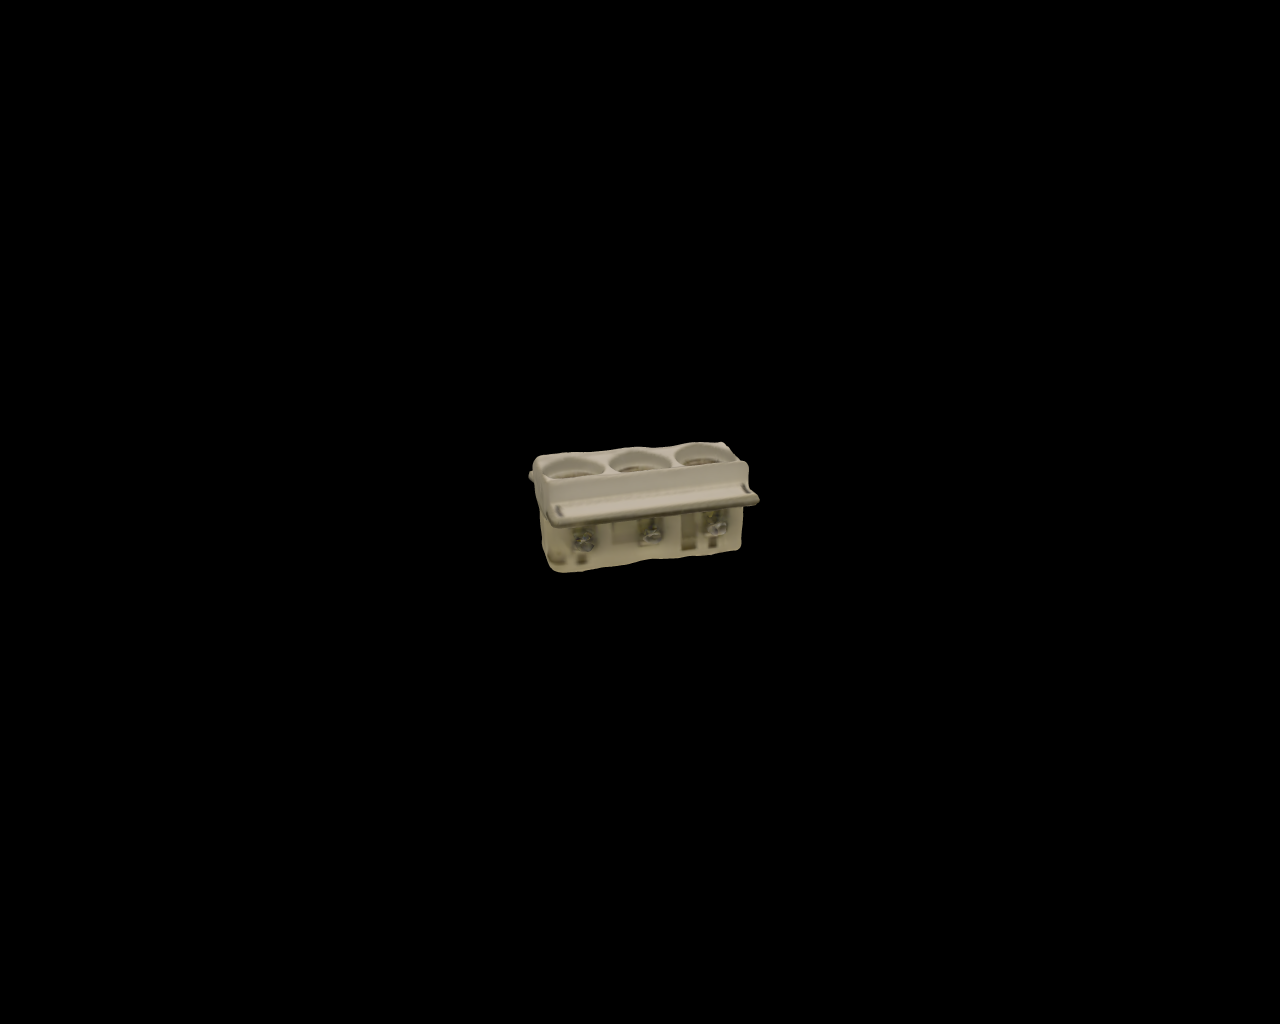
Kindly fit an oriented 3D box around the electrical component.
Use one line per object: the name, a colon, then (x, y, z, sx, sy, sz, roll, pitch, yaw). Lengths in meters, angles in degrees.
electrical component: (0.001, -0.003, 0.650, 0.121, 0.063, 0.079, -6, 24, -14)
